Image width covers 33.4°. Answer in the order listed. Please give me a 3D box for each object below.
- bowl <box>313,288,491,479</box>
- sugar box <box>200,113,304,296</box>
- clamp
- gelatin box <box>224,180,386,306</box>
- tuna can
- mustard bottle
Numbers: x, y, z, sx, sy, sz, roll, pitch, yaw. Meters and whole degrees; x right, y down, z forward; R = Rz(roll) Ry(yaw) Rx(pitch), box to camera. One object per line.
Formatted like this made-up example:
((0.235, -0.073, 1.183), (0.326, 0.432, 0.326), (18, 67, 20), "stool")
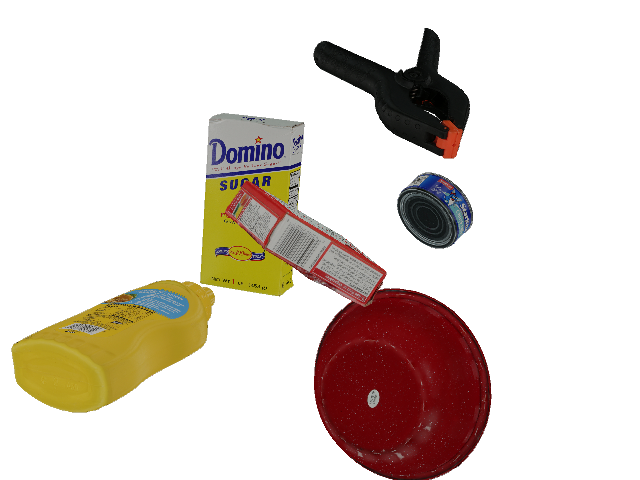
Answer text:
((0.053, 0.122, 0.863), (0.162, 0.162, 0.055), (0, 3, 30), "bowl")
((-0.071, -0.037, 1.094), (0.093, 0.176, 0.048), (8, 16, 16), "sugar box")
((0.066, -0.130, 0.911), (0.120, 0.039, 0.171), (-10, 41, -9), "clamp")
((-0.010, 0.002, 0.687), (0.089, 0.030, 0.073), (31, 4, -31), "gelatin box")
((0.130, -0.033, 1.226), (0.086, 0.086, 0.033), (0, 34, 50), "tuna can")
((-0.147, 0.074, 0.860), (0.096, 0.058, 0.191), (6, 19, 30), "mustard bottle")
